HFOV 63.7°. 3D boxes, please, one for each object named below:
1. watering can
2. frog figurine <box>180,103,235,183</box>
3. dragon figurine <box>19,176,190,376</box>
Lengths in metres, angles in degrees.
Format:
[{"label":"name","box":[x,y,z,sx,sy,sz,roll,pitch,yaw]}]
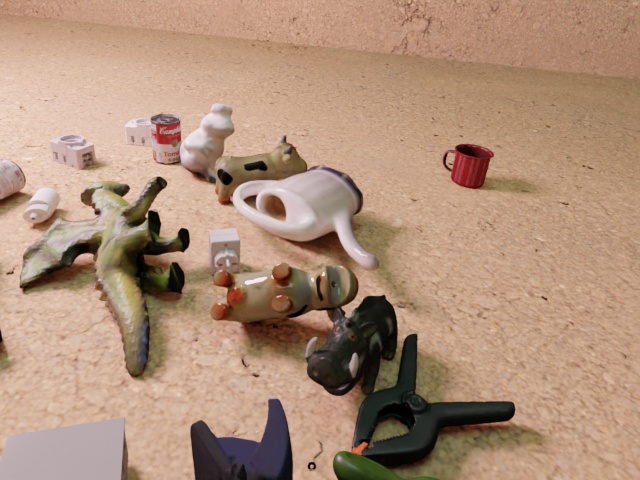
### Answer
[{"label":"watering can","box":[0.003,-0.048,0.949,0.350,0.102,0.227,25,35,29]},{"label":"frog figurine","box":[-0.253,-0.227,1.155,0.123,0.156,0.140,16,32,21]},{"label":"dragon figurine","box":[-0.342,0.031,0.795,0.242,0.119,0.421,-10,44,8]}]
